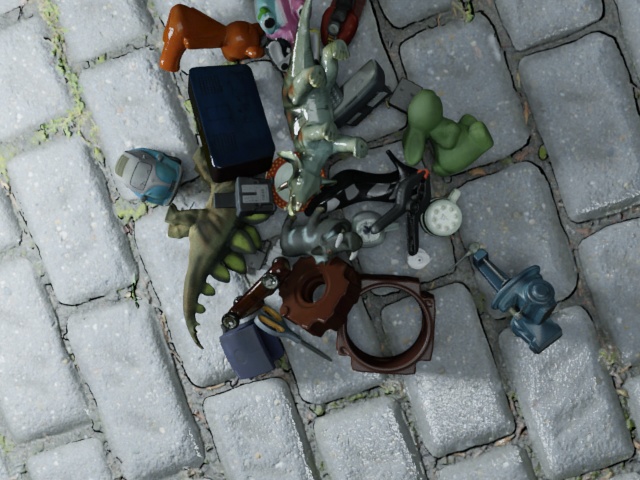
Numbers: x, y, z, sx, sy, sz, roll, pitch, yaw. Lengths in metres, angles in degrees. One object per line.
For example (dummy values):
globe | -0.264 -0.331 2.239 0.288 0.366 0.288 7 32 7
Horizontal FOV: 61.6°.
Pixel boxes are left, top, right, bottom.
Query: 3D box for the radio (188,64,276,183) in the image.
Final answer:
radio | -0.178 -0.238 1.079 0.131 0.073 0.229 -13 75 -17

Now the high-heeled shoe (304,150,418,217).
high-heeled shoe | 0.101 -0.084 1.127 0.249 0.086 0.145 -32 117 12

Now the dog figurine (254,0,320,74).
dog figurine | -0.083 -0.463 1.083 0.108 0.191 0.219 -20 54 -1

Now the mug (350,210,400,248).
mug | 0.111 -0.019 1.106 0.110 0.107 0.080 -3 95 5

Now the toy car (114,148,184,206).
toy car | -0.365 -0.142 1.105 0.162 0.103 0.109 29 97 29

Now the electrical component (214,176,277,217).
electrical component | -0.148 -0.086 1.060 0.119 0.048 0.075 1 77 -15

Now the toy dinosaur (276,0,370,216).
toy dinosaur | -0.021 -0.252 1.038 0.131 0.192 0.404 -6 90 -41

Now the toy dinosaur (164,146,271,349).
toy dinosaur | -0.215 -0.023 1.104 0.199 0.105 0.471 20 83 -1

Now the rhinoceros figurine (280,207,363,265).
rhinoceros figurine | -0.002 -0.003 1.077 0.190 0.073 0.112 -3 55 35

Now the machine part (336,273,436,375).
machine part | 0.137 0.175 1.128 0.201 0.087 0.201 3 95 2

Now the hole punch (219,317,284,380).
hole punch | -0.150 0.234 1.147 0.116 0.092 0.142 -26 96 8

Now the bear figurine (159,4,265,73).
bear figurine | -0.219 -0.406 1.108 0.196 0.132 0.120 9 57 -26

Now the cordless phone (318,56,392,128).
cordless phone | 0.045 -0.335 1.094 0.146 0.088 0.184 -39 75 32

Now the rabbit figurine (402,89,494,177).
rabbit figurine | 0.234 -0.220 1.081 0.159 0.121 0.170 -39 110 24

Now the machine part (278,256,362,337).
machine part | -0.004 0.106 1.095 0.179 0.056 0.179 -18 54 27

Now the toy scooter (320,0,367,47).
toy scooter | 0.054 -0.471 1.065 0.075 0.135 0.183 23 96 0

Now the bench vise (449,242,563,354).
bench vise | 0.387 0.104 1.085 0.129 0.223 0.241 -39 61 0

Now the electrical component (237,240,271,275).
electrical component | -0.146 0.037 1.164 0.063 0.021 0.094 24 93 1

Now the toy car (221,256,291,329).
toy car | -0.131 0.114 1.114 0.053 0.089 0.202 40 113 -10

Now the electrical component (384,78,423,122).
electrical component | 0.178 -0.292 1.115 0.102 0.045 0.078 34 96 1
